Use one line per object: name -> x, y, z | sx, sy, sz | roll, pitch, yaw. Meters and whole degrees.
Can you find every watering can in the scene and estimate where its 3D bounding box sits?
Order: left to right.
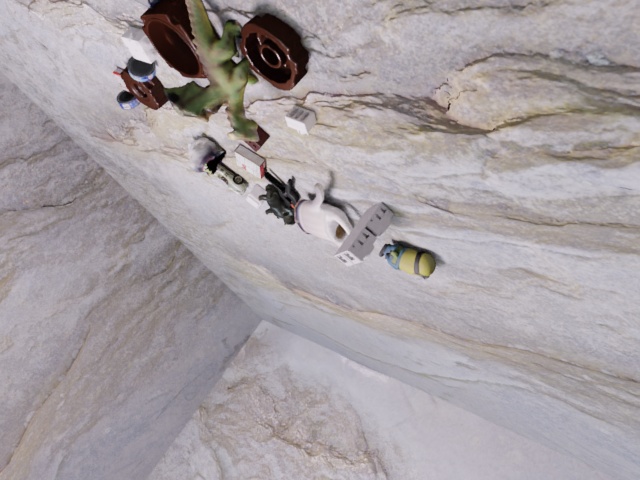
watering can -> 0.005, -0.085, 1.684 | 0.226, 0.105, 0.341 | 18, 153, 42

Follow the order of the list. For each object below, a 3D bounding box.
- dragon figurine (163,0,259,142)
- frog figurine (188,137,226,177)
dragon figurine -> -0.272, -0.406, 1.253 | 0.404, 0.245, 0.122 | 47, 161, -30
frog figurine -> -0.444, -0.320, 1.899 | 0.161, 0.124, 0.134 | 38, 128, 21
